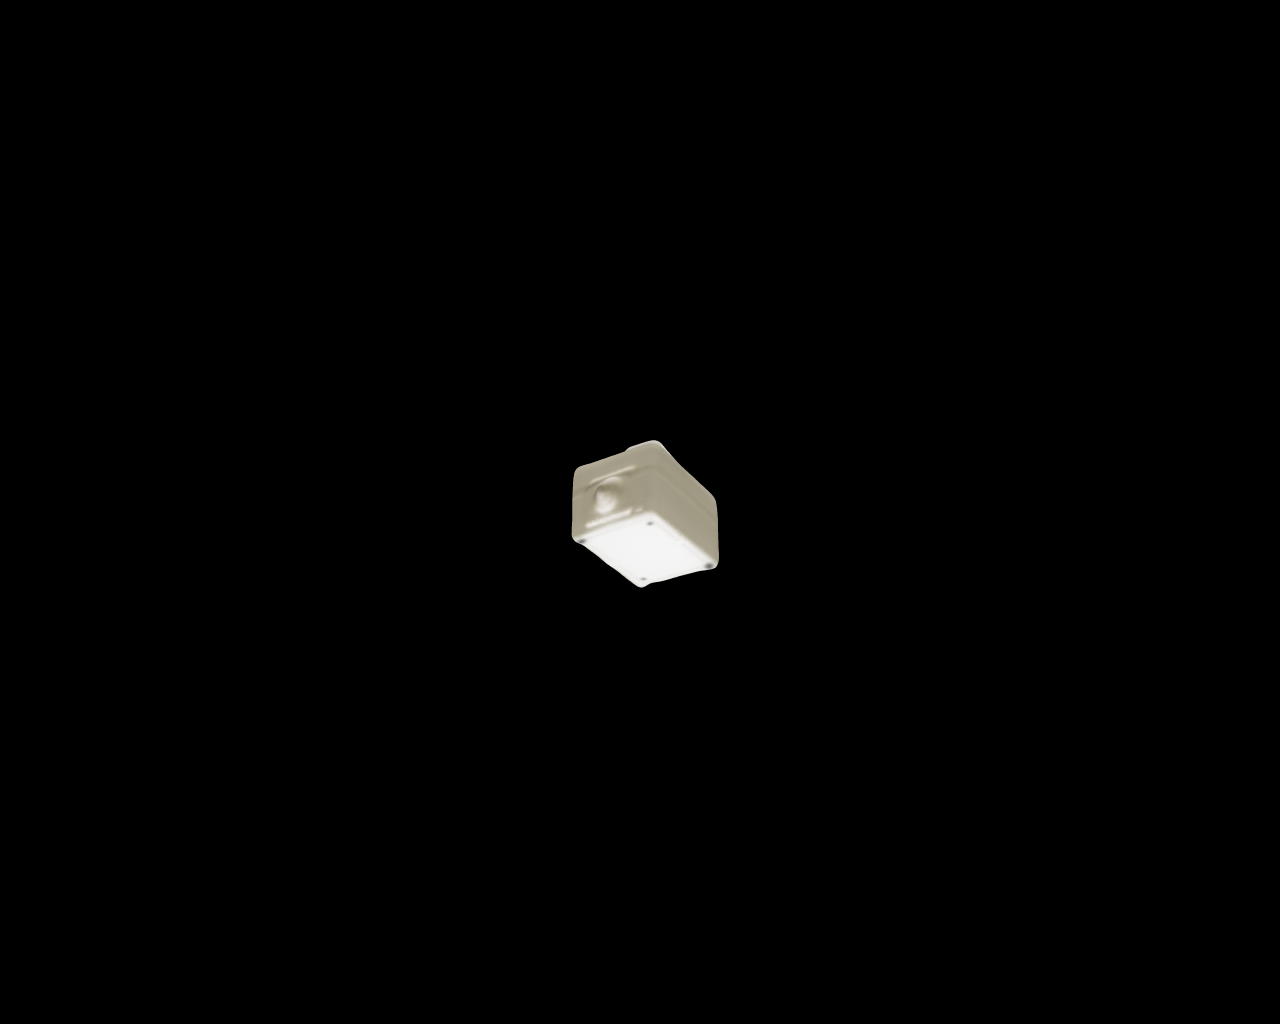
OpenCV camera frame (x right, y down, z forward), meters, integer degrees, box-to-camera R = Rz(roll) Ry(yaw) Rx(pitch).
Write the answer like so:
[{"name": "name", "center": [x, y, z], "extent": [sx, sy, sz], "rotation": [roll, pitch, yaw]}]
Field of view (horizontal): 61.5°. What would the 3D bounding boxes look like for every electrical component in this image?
[{"name": "electrical component", "center": [0.001, -0.003, 0.650], "extent": [0.061, 0.061, 0.096], "rotation": [-18, -35, 27]}]
